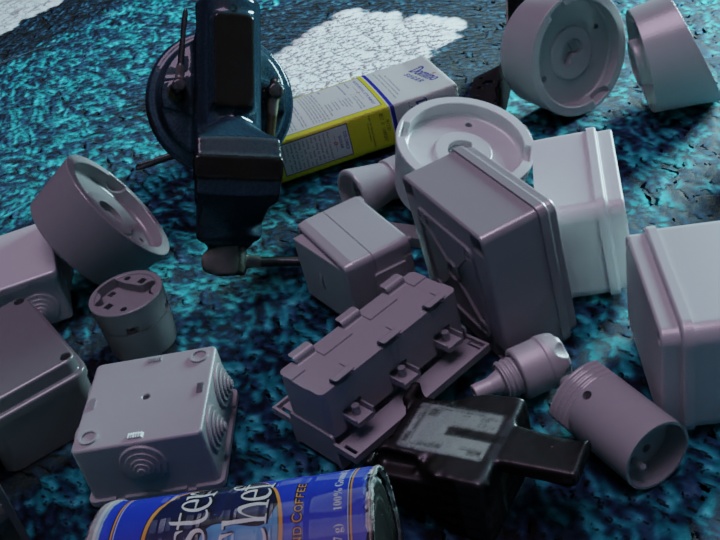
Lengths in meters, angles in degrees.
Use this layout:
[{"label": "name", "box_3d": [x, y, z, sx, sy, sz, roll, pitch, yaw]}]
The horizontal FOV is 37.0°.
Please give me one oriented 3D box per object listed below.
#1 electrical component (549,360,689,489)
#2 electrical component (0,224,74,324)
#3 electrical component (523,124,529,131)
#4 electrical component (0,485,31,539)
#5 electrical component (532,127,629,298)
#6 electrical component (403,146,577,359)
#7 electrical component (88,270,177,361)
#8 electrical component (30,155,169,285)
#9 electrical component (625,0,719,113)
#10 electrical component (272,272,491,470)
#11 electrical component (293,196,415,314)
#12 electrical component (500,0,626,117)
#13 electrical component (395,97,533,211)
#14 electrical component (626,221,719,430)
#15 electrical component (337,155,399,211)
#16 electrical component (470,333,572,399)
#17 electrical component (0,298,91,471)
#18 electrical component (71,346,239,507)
[{"label": "electrical component", "box_3d": [0.142, 0.083, 0.611, 0.043, 0.043, 0.081, -26, 35, -17]}, {"label": "electrical component", "box_3d": [-0.282, 0.013, 0.868, 0.100, 0.048, 0.099, -20, 34, -7]}, {"label": "electrical component", "box_3d": [0.109, -0.111, 0.908, 0.065, 0.044, 0.044, 18, 46, 32]}, {"label": "electrical component", "box_3d": [-0.278, 0.110, 0.677, 0.060, 0.105, 0.186, -29, 36, -21]}, {"label": "electrical component", "box_3d": [0.156, -0.041, 0.754, 0.057, 0.078, 0.113, -9, 34, 14]}, {"label": "electrical component", "box_3d": [0.085, -0.011, 0.711, 0.056, 0.108, 0.108, -27, 36, -13]}, {"label": "electrical component", "box_3d": [-0.166, 0.035, 0.793, 0.055, 0.047, 0.055, -10, 34, 7]}, {"label": "electrical component", "box_3d": [-0.213, -0.032, 0.858, 0.060, 0.108, 0.108, -43, 34, 10]}, {"label": "electrical component", "box_3d": [0.262, -0.182, 0.904, 0.064, 0.099, 0.099, -16, 33, 9]}, {"label": "electrical component", "box_3d": [0.011, 0.059, 0.679, 0.121, 0.063, 0.079, -36, 39, -29]}, {"label": "electrical component", "box_3d": [0.000, 0.000, 0.768, 0.061, 0.061, 0.096, -26, 36, -16]}, {"label": "electrical component", "box_3d": [0.173, -0.193, 0.946, 0.108, 0.108, 0.060, -30, 31, -21]}, {"label": "electrical component", "box_3d": [0.078, -0.078, 0.844, 0.108, 0.060, 0.108, 3, 48, -4]}, {"label": "electrical component", "box_3d": [0.196, 0.031, 0.636, 0.057, 0.078, 0.113, -7, 34, 6]}, {"label": "electrical component", "box_3d": [0.020, -0.072, 0.885, 0.065, 0.044, 0.044, -25, 35, -23]}, {"label": "electrical component", "box_3d": [0.098, 0.064, 0.664, 0.061, 0.035, 0.035, -23, 35, -8]}, {"label": "electrical component", "box_3d": [-0.239, 0.077, 0.753, 0.078, 0.057, 0.113, -30, 37, -22]}, {"label": "electrical component", "box_3d": [-0.130, 0.098, 0.689, 0.100, 0.048, 0.099, -10, 34, 7]}]
